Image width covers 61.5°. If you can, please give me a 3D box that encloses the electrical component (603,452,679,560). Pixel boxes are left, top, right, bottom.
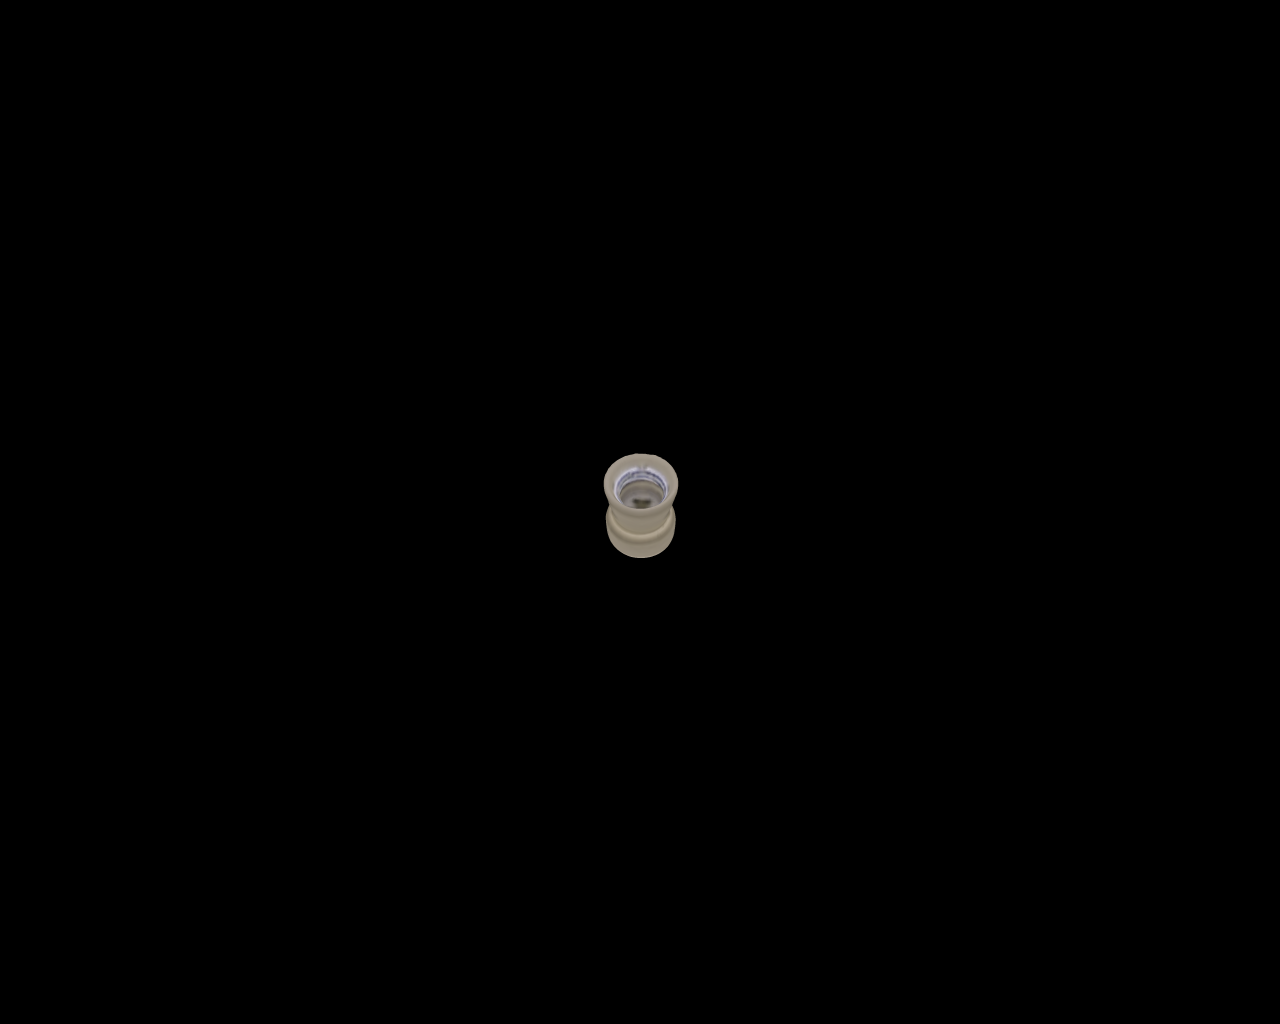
[{"bbox_3d":[0.001,-0.003,0.650,0.045,0.045,0.055,0,-36,0],"label":"electrical component"}]
